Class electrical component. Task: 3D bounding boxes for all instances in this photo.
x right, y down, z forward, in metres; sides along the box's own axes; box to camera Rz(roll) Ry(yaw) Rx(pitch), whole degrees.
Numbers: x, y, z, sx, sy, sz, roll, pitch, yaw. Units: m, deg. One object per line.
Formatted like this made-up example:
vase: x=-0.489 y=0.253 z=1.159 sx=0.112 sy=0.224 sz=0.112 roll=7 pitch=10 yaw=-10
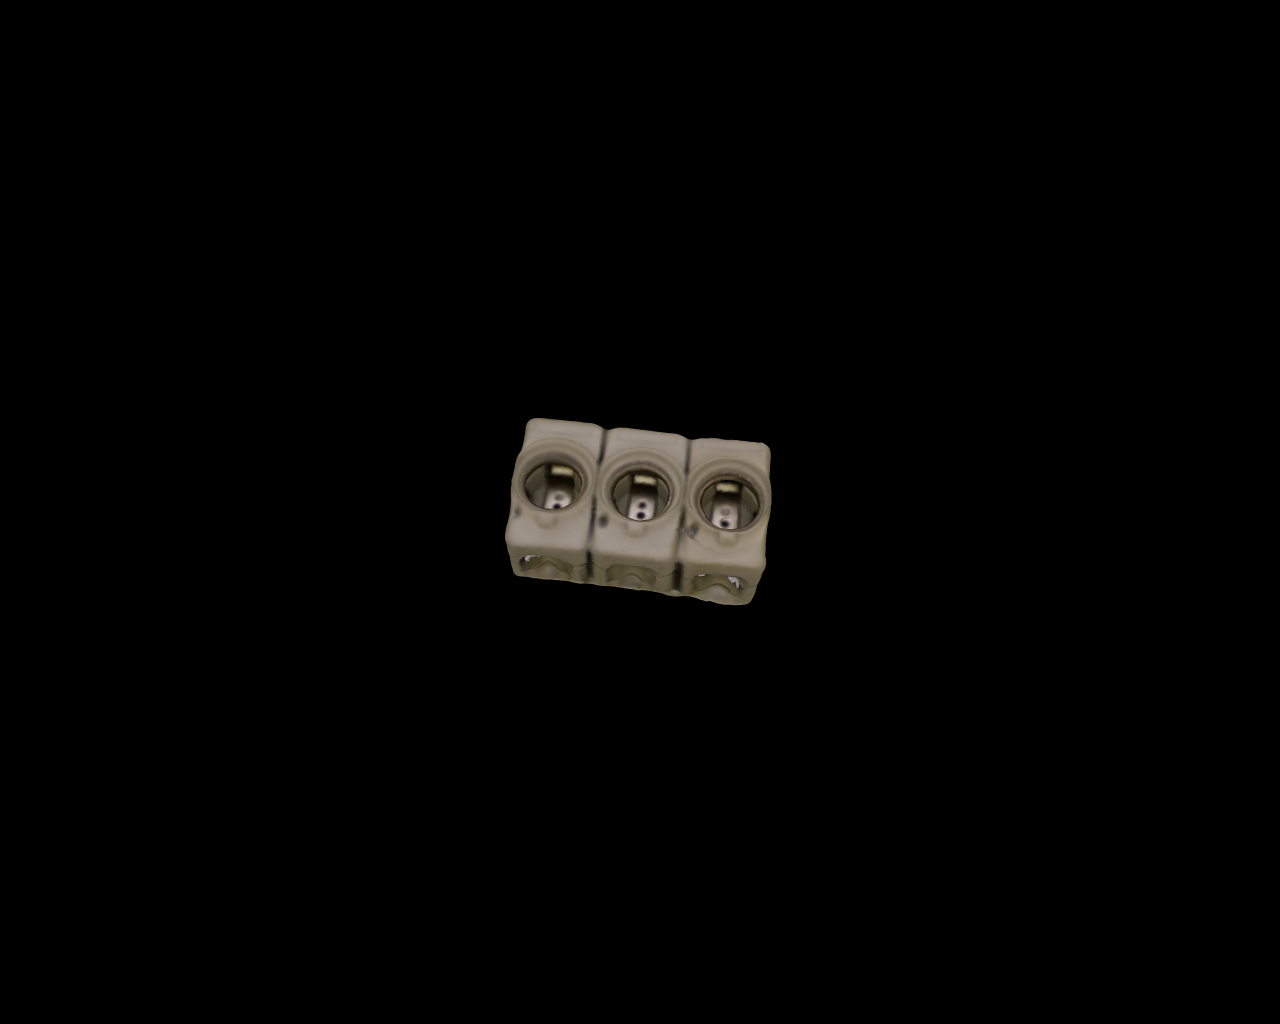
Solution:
electrical component: x=0.001 y=-0.003 z=0.650 sx=0.150 sy=0.089 sz=0.061 roll=6 pitch=-27 yaw=3
